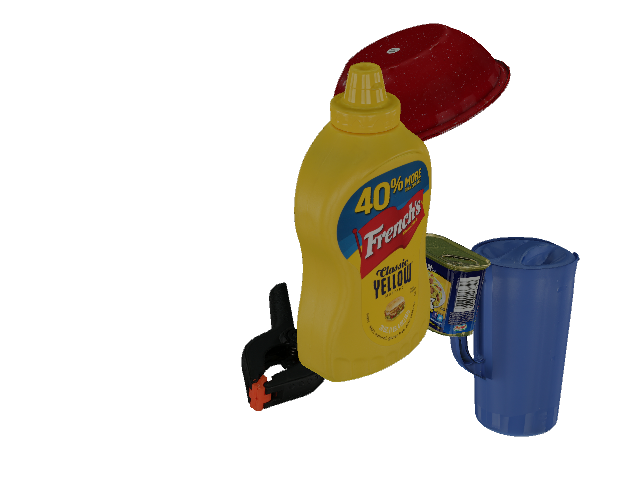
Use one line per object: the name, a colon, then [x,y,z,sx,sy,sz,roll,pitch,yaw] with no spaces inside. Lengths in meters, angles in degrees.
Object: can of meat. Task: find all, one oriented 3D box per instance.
can of meat: [0.130,0.048,1.160,0.057,0.084,0.102,-5,22,-35]

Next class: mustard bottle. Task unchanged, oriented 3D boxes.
mustard bottle: [0.027,-0.014,0.648,0.096,0.192,0.058,-23,35,-35]

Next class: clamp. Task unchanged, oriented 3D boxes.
clamp: [-0.029,0.095,0.997,0.120,0.039,0.171,18,31,28]

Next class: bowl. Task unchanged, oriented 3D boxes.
bowl: [0.072,-0.135,0.885,0.162,0.055,0.162,-21,25,10]

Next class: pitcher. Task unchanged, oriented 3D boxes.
pitcher: [0.247,0.125,1.371,0.149,0.243,0.144,5,18,16]
